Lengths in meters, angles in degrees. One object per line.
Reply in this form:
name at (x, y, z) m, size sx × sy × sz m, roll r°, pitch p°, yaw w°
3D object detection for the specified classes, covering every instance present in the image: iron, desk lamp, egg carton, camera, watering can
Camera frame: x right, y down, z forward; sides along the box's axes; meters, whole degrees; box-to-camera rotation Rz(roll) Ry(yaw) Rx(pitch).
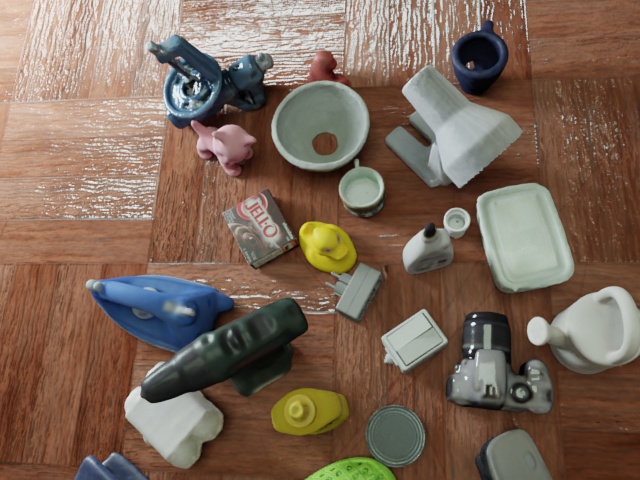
iron at (-0.276, 0.098, 0.897) m, size 0.257 × 0.141 × 0.119 m, roll 13°, pitch 74°, yaw 12°
desk lamp at (0.194, -0.160, 0.877) m, size 0.118 × 0.214 × 0.203 m, roll -42°, pitch 71°, yaw -6°
egg carton at (-0.223, 0.267, 0.873) m, size 0.150 × 0.069 × 0.107 m, roll 37°, pitch 81°, yaw 17°
camera at (0.256, 0.174, 0.819) m, size 0.143 × 0.101 × 0.137 m, roll 3°, pitch 72°, yaw 9°
watering can at (0.373, 0.124, 0.769) m, size 0.173 × 0.194 × 0.101 m, roll -24°, pitch 70°, yaw 0°

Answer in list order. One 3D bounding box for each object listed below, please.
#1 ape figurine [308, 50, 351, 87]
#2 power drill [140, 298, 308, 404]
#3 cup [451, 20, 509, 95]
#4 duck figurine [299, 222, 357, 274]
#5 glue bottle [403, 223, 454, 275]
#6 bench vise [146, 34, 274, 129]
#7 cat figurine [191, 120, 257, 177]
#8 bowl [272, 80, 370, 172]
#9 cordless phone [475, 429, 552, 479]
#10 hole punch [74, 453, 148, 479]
ape figurine at (0.011, -0.299, 1.013) m, size 0.076 × 0.092 × 0.077 m, roll -20°, pitch 70°, yaw 1°
power drill at (-0.116, 0.169, 0.816) m, size 0.229 × 0.208 × 0.075 m, roll -32°, pitch 70°, yaw -3°
cup at (0.270, -0.303, 0.976) m, size 0.091 × 0.095 × 0.118 m, roll 14°, pitch 75°, yaw 12°
duck figurine at (0.008, 0.003, 0.918) m, size 0.104 × 0.086 × 0.077 m, roll 38°, pitch 81°, yaw 18°
glue bottle at (0.162, 0.008, 0.848) m, size 0.078 × 0.173 × 0.037 m, roll -14°, pitch 70°, yaw 4°
bench vise at (-0.193, -0.293, 0.971) m, size 0.207 × 0.220 × 0.121 m, roll -37°, pitch 71°, yaw -5°
cat figurine at (-0.166, -0.169, 0.981) m, size 0.127 × 0.118 × 0.067 m, roll 30°, pitch 79°, yaw 16°
bowl at (0.005, -0.184, 0.985) m, size 0.167 × 0.075 × 0.167 m, roll -2°, pitch 72°, yaw 7°
cordless phone at (0.266, 0.320, 0.725) m, size 0.094 × 0.185 × 0.147 m, roll -23°, pitch 70°, yaw 0°
hole punch at (-0.313, 0.381, 0.837) m, size 0.108 × 0.091 × 0.101 m, roll 33°, pitch 79°, yaw 17°
